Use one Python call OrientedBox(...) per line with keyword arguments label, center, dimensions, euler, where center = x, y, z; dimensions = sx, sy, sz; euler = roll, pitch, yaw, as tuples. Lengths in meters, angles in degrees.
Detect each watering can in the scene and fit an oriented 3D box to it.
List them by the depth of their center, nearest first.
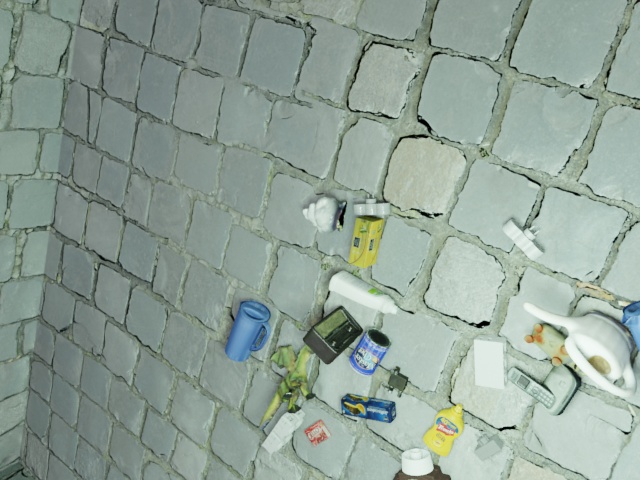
OrientedBox(label="watering can", center=(0.733, 0.265, 1.422), dimensions=(0.351, 0.227, 0.102), euler=(48, 135, 17))

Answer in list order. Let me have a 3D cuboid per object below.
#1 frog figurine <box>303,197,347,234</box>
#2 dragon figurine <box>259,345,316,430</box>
OrientedBox(label="frog figurine", center=(0.006, -0.094, 1.863), dimensions=(0.160, 0.125, 0.134), euler=(12, 123, 17))
OrientedBox(label="dragon figurine", center=(-0.132, 0.533, 2.015), dimensions=(0.406, 0.121, 0.248), euler=(-42, 40, 18))
